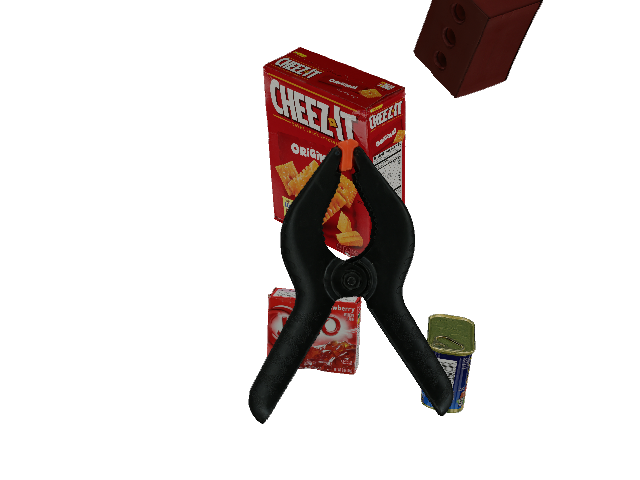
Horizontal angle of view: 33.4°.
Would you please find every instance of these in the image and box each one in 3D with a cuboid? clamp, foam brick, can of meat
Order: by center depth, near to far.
[{"bbox_3d":[0.007,0.029,0.627,0.120,0.171,0.039,-10,1,-10],"label":"clamp"},{"bbox_3d":[0.107,-0.148,0.739,0.051,0.053,0.078,-24,-28,-28],"label":"foam brick"},{"bbox_3d":[0.153,0.149,1.291,0.057,0.084,0.102,8,20,4],"label":"can of meat"}]

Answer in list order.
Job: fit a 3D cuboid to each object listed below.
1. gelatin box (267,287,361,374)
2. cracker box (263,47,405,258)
[{"bbox_3d":[-0.007,0.087,1.029,0.089,0.073,0.030,5,15,10],"label":"gelatin box"},{"bbox_3d":[0.016,-0.095,1.235,0.164,0.214,0.072,27,46,35],"label":"cracker box"}]
